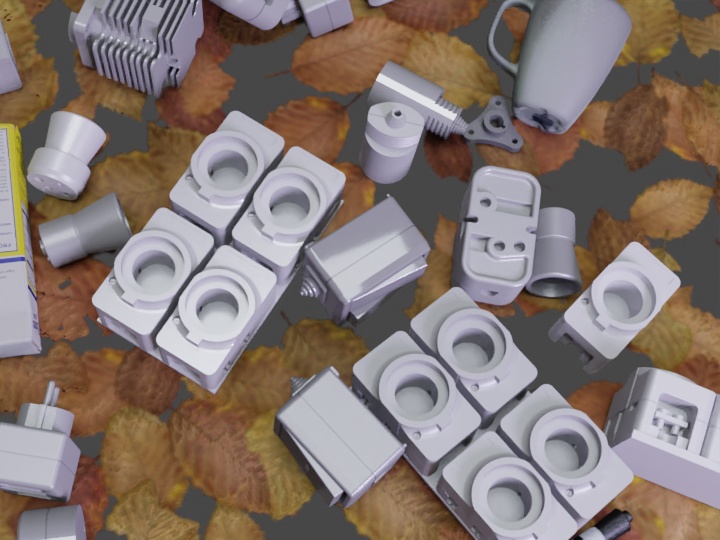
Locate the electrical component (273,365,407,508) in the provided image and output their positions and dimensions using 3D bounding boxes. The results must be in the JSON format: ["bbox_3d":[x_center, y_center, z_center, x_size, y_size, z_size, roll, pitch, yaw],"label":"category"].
[{"bbox_3d":[-0.023,0.118,0.769,0.061,0.061,0.096,-41,79,-17],"label":"electrical component"}]

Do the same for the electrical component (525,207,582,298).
[{"bbox_3d":[0.152,-0.016,0.847,0.044,0.044,0.065,6,65,-4],"label":"electrical component"}]

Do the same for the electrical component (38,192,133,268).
[{"bbox_3d":[-0.209,-0.028,0.814,0.065,0.044,0.044,-21,74,-8],"label":"electrical component"}]

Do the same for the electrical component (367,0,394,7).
[{"bbox_3d":[0.038,-0.276,0.921,0.095,0.053,0.059,-25,75,-14],"label":"electrical component"}]

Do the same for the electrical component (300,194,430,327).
[{"bbox_3d":[0.000,0.000,0.814,0.096,0.061,0.061,-33,77,-16],"label":"electrical component"}]

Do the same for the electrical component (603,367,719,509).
[{"bbox_3d":[0.261,0.129,0.780,0.150,0.089,0.061,22,70,2],"label":"electrical component"}]

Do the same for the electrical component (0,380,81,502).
[{"bbox_3d":[-0.222,0.116,0.747,0.047,0.065,0.076,10,70,-2],"label":"electrical component"}]

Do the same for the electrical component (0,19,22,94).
[{"bbox_3d":[-0.318,-0.159,0.844,0.089,0.050,0.055,-17,73,-12],"label":"electrical component"}]

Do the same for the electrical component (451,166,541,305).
[{"bbox_3d":[0.104,-0.024,0.834,0.054,0.059,0.095,10,70,-2],"label":"electrical component"}]

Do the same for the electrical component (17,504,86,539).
[{"bbox_3d":[-0.186,0.227,0.719,0.074,0.052,0.138,-5,71,-8],"label":"electrical component"}]

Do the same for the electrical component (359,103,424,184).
[{"bbox_3d":[0.024,-0.104,0.843,0.043,0.081,0.043,2,70,-5],"label":"electrical component"}]

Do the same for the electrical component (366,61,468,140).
[{"bbox_3d":[0.050,-0.133,0.876,0.081,0.043,0.043,28,70,5],"label":"electrical component"}]

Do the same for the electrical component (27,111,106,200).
[{"bbox_3d":[-0.227,-0.088,0.831,0.045,0.045,0.055,18,70,0],"label":"electrical component"}]

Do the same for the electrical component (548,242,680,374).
[{"bbox_3d":[0.196,0.028,0.827,0.050,0.055,0.089,43,72,10],"label":"electrical component"}]

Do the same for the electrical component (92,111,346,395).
[{"bbox_3d":[-0.103,-0.017,0.810,0.105,0.060,0.186,31,70,5],"label":"electrical component"}]

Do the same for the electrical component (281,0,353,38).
[{"bbox_3d":[-0.054,-0.230,0.899,0.077,0.047,0.065,-23,74,0],"label":"electrical component"}]

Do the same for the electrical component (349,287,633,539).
[{"bbox_3d":[0.091,0.115,0.773,0.105,0.060,0.186,-37,72,-17],"label":"electrical component"}]

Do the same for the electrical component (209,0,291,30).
[{"bbox_3d":[-0.105,-0.240,0.867,0.095,0.059,0.053,38,103,35],"label":"electrical component"}]
